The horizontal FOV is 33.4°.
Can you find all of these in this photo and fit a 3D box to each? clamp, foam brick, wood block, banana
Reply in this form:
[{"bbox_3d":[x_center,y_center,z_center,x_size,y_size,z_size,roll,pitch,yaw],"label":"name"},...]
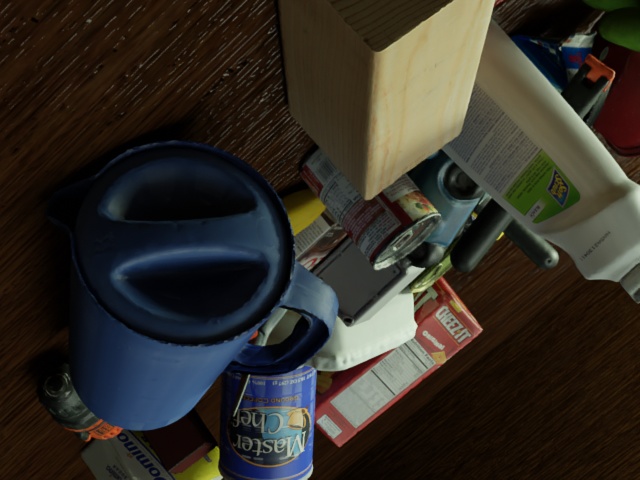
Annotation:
[{"bbox_3d":[0.199,-0.074,0.927,0.164,0.036,0.210,-33,157,-47],"label":"clamp"},{"bbox_3d":[-0.156,0.202,1.141,0.051,0.078,0.053,-37,164,2],"label":"foam brick"},{"bbox_3d":[0.037,-0.117,0.645,0.090,0.091,0.206,-36,164,-11],"label":"wood block"},{"bbox_3d":[-0.056,-0.011,0.834,0.070,0.037,0.197,-44,164,24],"label":"banana"},{"bbox_3d":[0.173,-0.044,1.111,0.039,0.171,0.120,-46,-158,5],"label":"clamp"}]

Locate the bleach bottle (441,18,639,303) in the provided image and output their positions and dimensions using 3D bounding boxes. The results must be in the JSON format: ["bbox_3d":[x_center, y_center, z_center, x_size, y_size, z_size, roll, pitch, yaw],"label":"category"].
[{"bbox_3d":[0.153,-0.056,0.773,0.068,0.251,0.103,-28,161,-33],"label":"bleach bottle"}]

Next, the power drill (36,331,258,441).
[{"bbox_3d":[-0.146,0.099,0.914,0.187,0.057,0.184,-33,167,-9],"label":"power drill"}]

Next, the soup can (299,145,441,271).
[{"bbox_3d":[0.039,-0.036,0.853,0.068,0.102,0.068,-35,164,-12],"label":"soup can"}]

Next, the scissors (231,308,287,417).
[{"bbox_3d":[-0.072,0.104,1.002,0.096,0.016,0.201,-33,-159,40],"label":"scissors"}]

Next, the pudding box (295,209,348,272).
[{"bbox_3d":[-0.006,0.001,0.975,0.090,0.039,0.113,-43,164,18],"label":"pudding box"}]

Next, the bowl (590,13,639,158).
[{"bbox_3d":[0.280,-0.159,0.968,0.055,0.162,0.162,14,141,-17],"label":"bowl"}]

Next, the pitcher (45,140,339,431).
[{"bbox_3d":[-0.098,0.051,0.721,0.144,0.149,0.243,-24,164,-25],"label":"pitcher"}]

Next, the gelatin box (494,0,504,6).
[{"bbox_3d":[0.102,-0.179,0.725,0.089,0.030,0.073,-33,163,-18],"label":"gelatin box"}]

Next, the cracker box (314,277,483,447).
[{"bbox_3d":[0.064,0.116,1.252,0.214,0.072,0.164,-40,-155,5],"label":"cracker box"}]

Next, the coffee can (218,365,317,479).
[{"bbox_3d":[-0.056,0.180,1.133,0.102,0.103,0.140,-19,117,-50],"label":"coffee can"}]

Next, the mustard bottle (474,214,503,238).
[{"bbox_3d":[0.191,-0.042,1.253,0.096,0.058,0.191,-40,165,-1],"label":"mustard bottle"}]

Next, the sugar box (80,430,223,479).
[{"bbox_3d":[-0.177,0.245,1.184,0.048,0.093,0.176,-44,164,16],"label":"sugar box"}]

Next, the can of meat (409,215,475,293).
[{"bbox_3d":[0.111,-0.008,1.124,0.102,0.084,0.057,-44,163,20],"label":"can of meat"}]
